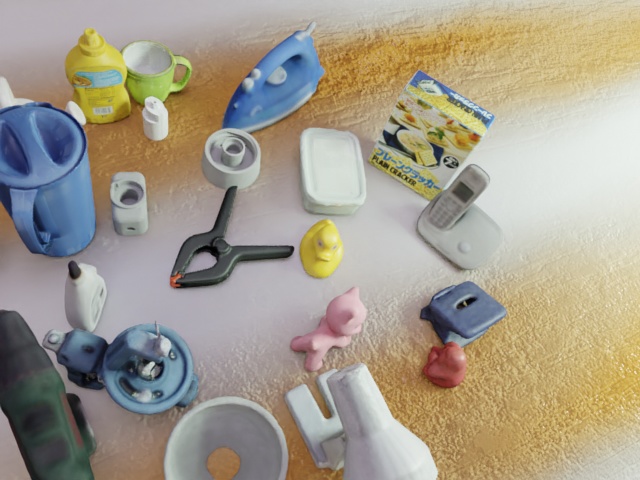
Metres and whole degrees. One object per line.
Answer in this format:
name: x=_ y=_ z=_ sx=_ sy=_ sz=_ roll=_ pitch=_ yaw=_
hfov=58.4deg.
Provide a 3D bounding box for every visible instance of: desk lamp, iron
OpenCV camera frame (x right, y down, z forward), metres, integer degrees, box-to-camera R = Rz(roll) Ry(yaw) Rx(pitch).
desk lamp: x=0.047 y=0.263 z=0.783 sx=0.118 sy=0.213 sz=0.203 roll=-22 pitch=70 yaw=-24
iron: x=-0.093 y=-0.310 z=1.088 sx=0.118 sy=0.141 sz=0.259 roll=38 pitch=60 yaw=7

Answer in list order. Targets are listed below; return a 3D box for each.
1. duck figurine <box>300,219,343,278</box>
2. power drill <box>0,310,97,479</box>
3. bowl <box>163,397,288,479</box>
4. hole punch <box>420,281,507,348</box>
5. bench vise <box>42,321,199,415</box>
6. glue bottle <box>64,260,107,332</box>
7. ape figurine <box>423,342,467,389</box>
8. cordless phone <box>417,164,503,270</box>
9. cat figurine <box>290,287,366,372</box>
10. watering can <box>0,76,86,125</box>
duck figurine: x=0.009 y=0.004 z=0.983 sx=0.077 sy=0.086 sz=0.104 roll=14 pitch=60 yaw=-7
power drill: x=-0.339 y=0.217 z=0.708 sx=0.076 sy=0.208 sz=0.229 roll=-23 pitch=71 yaw=-24
bowl: x=-0.131 y=0.308 z=0.793 sx=0.167 sy=0.074 sz=0.167 roll=6 pitch=62 yaw=-11
hole punch: x=0.244 y=0.123 z=0.980 sx=0.109 sy=0.091 sz=0.101 roll=-25 pitch=72 yaw=-25
bench vise: x=-0.262 y=0.163 z=0.750 sx=0.208 sy=0.219 sz=0.121 roll=2 pitch=62 yaw=-13
glue bottle: x=-0.335 y=0.069 z=0.807 sx=0.037 sy=0.173 sz=0.078 roll=14 pitch=60 yaw=-7
ape figurine: x=0.209 y=0.199 z=0.930 sx=0.078 sy=0.092 sz=0.076 roll=-18 pitch=69 yaw=-22
cordless phone: x=0.268 y=-0.042 z=1.018 sx=0.147 sy=0.185 sz=0.094 roll=39 pitch=60 yaw=7
cat figurine: x=0.022 y=0.136 z=0.899 sx=0.128 sy=0.117 sz=0.067 roll=-37 pitch=77 yaw=-28
watering can: x=-0.461 y=-0.175 z=0.890 sx=0.101 sy=0.194 sz=0.173 roll=45 pitch=61 yaw=11
